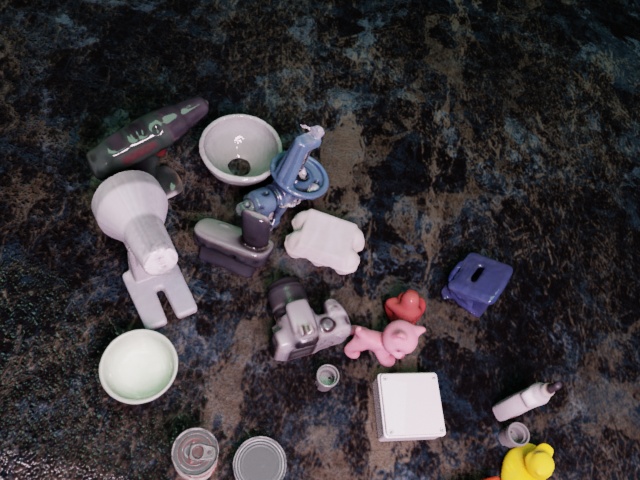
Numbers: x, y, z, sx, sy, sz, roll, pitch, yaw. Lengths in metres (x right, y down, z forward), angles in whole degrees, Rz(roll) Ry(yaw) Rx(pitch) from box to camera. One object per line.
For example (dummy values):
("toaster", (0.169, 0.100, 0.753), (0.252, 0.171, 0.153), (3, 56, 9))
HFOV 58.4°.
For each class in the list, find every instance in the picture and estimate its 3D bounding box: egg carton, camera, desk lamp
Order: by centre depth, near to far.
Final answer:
("desk lamp", (-0.288, 0.016, 0.966), (0.118, 0.213, 0.203), (-24, 69, -21))
("camera", (-0.030, 0.129, 1.022), (0.143, 0.101, 0.136), (-14, 66, -17))
("egg carton", (0.010, 0.004, 1.114), (0.150, 0.069, 0.107), (18, 60, -1))

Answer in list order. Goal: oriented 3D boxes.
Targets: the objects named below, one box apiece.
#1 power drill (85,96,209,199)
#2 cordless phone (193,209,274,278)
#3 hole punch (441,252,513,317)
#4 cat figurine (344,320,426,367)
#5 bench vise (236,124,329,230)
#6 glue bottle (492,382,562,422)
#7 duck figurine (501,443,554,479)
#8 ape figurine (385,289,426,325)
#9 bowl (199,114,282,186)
("power drill", (-0.307, -0.156, 1.057), (0.230, 0.208, 0.075), (-30, 71, -24))
("cordless phone", (-0.153, -0.020, 1.029), (0.147, 0.185, 0.094), (18, 60, -1))
("hole punch", (0.306, 0.081, 1.119), (0.101, 0.091, 0.109), (36, 62, 9))
("cat figurine", (0.117, 0.174, 1.017), (0.128, 0.117, 0.067), (12, 61, -4))
("bench vise", (-0.055, -0.109, 1.076), (0.121, 0.219, 0.208), (33, 61, 7))
("glue bottle", (0.364, 0.270, 0.982), (0.078, 0.173, 0.037), (-19, 67, -20))
("duck figurine", (0.358, 0.388, 0.968), (0.077, 0.086, 0.105), (38, 62, 10))
("ape figurine", (0.162, 0.123, 1.068), (0.078, 0.092, 0.076), (18, 60, -1))
("bowl", (-0.162, -0.171, 1.171), (0.167, 0.074, 0.167), (5, 62, -9))
